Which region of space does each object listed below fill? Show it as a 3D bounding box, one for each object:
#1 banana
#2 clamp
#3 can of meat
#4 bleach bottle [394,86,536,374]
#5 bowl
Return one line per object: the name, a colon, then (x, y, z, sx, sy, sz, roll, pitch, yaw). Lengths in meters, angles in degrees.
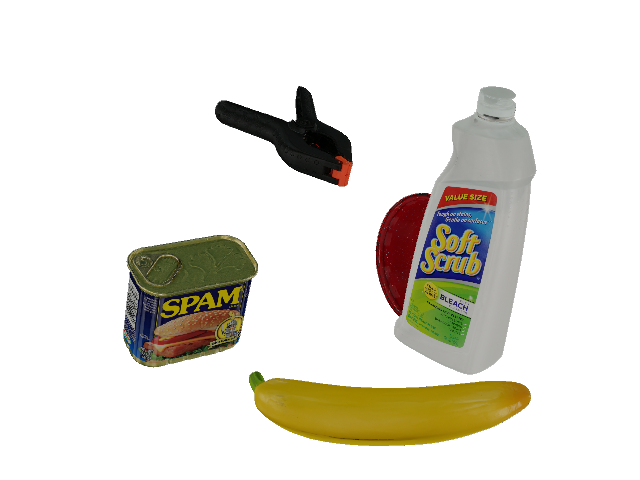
banana: (0.037, 0.108, 0.707, 0.198, 0.037, 0.069, 3, 30, 14)
clamp: (-0.032, -0.111, 1.123, 0.120, 0.039, 0.172, -15, 40, -23)
can of meat: (-0.108, 0.050, 0.868, 0.101, 0.084, 0.057, -10, 43, -28)
bleach bottle: (0.127, -0.012, 0.919, 0.103, 0.251, 0.067, 27, 36, 34)
bowl: (0.140, 0.022, 1.208, 0.161, 0.162, 0.055, 0, -7, -40)
